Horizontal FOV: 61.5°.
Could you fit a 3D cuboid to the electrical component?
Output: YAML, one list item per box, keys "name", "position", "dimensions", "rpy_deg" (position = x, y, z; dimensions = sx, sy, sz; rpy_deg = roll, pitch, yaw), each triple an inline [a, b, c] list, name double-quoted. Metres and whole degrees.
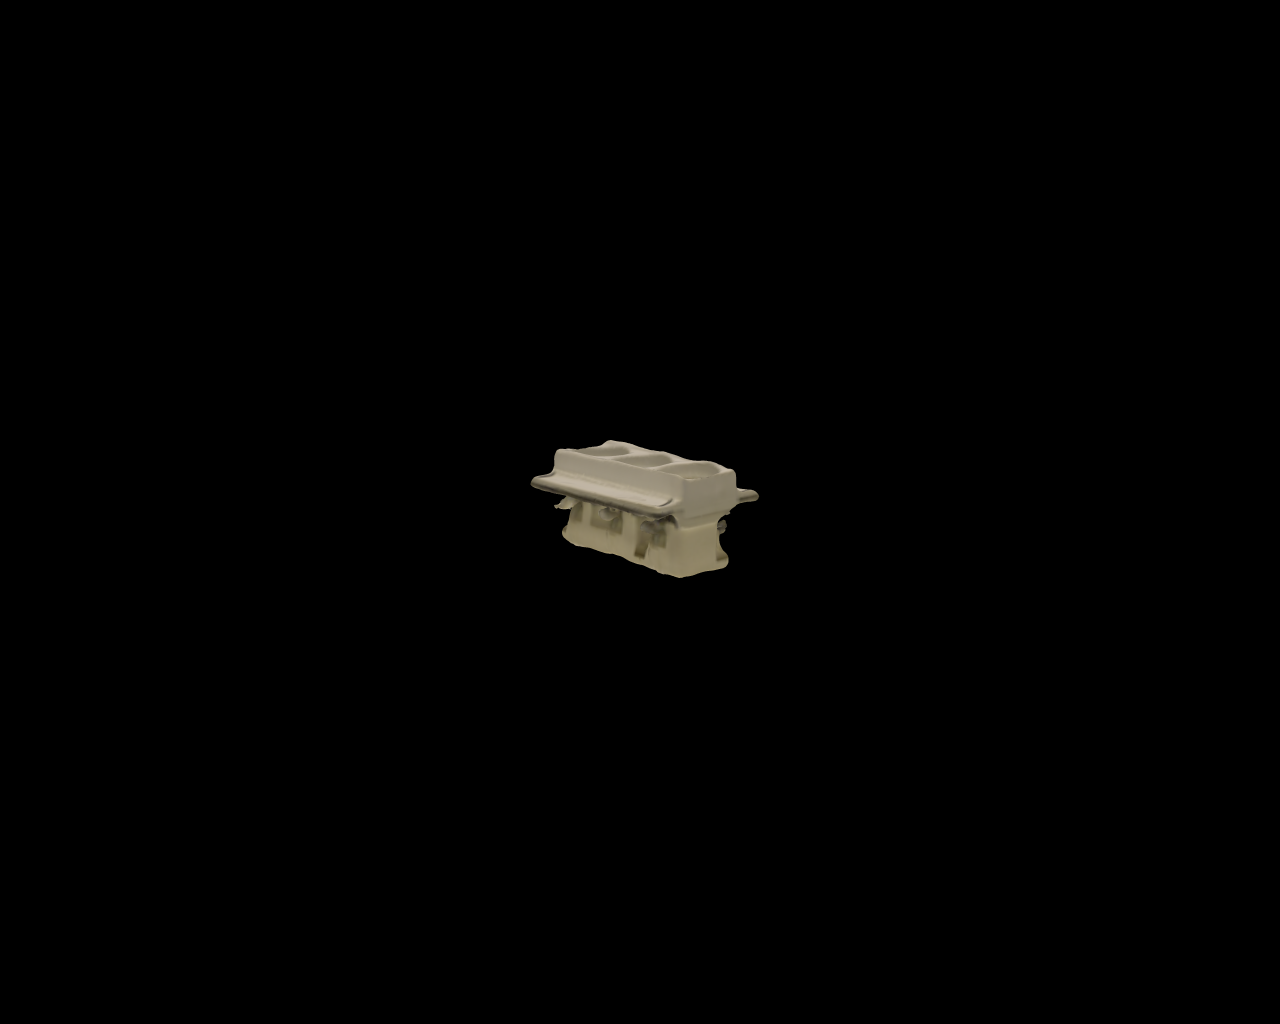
- name: "electrical component"
  position: [0.001, -0.003, 0.650]
  dimensions: [0.079, 0.063, 0.121]
  rpy_deg: [-11, 17, -38]
